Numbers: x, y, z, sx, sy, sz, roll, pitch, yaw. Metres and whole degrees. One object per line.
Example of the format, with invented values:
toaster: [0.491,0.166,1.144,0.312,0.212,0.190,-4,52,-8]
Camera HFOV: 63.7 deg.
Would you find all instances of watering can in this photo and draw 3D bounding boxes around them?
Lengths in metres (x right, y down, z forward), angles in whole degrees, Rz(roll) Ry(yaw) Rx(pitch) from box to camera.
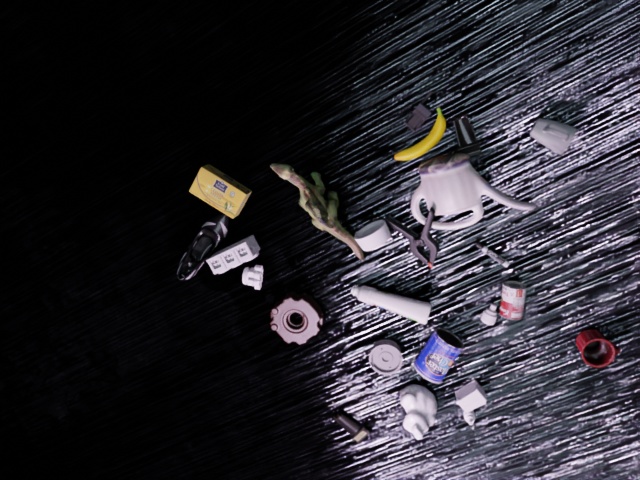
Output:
watering can: [0.420,-0.147,1.487,0.346,0.105,0.222,-11,104,29]

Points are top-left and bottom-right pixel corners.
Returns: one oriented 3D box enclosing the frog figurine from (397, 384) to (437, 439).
frog figurine: [0.315,0.548,1.656,0.122,0.161,0.137,-36,96,15]

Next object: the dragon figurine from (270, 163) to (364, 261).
dragon figurine: [0.005,-0.077,1.522,0.121,0.245,0.410,-40,92,13]
